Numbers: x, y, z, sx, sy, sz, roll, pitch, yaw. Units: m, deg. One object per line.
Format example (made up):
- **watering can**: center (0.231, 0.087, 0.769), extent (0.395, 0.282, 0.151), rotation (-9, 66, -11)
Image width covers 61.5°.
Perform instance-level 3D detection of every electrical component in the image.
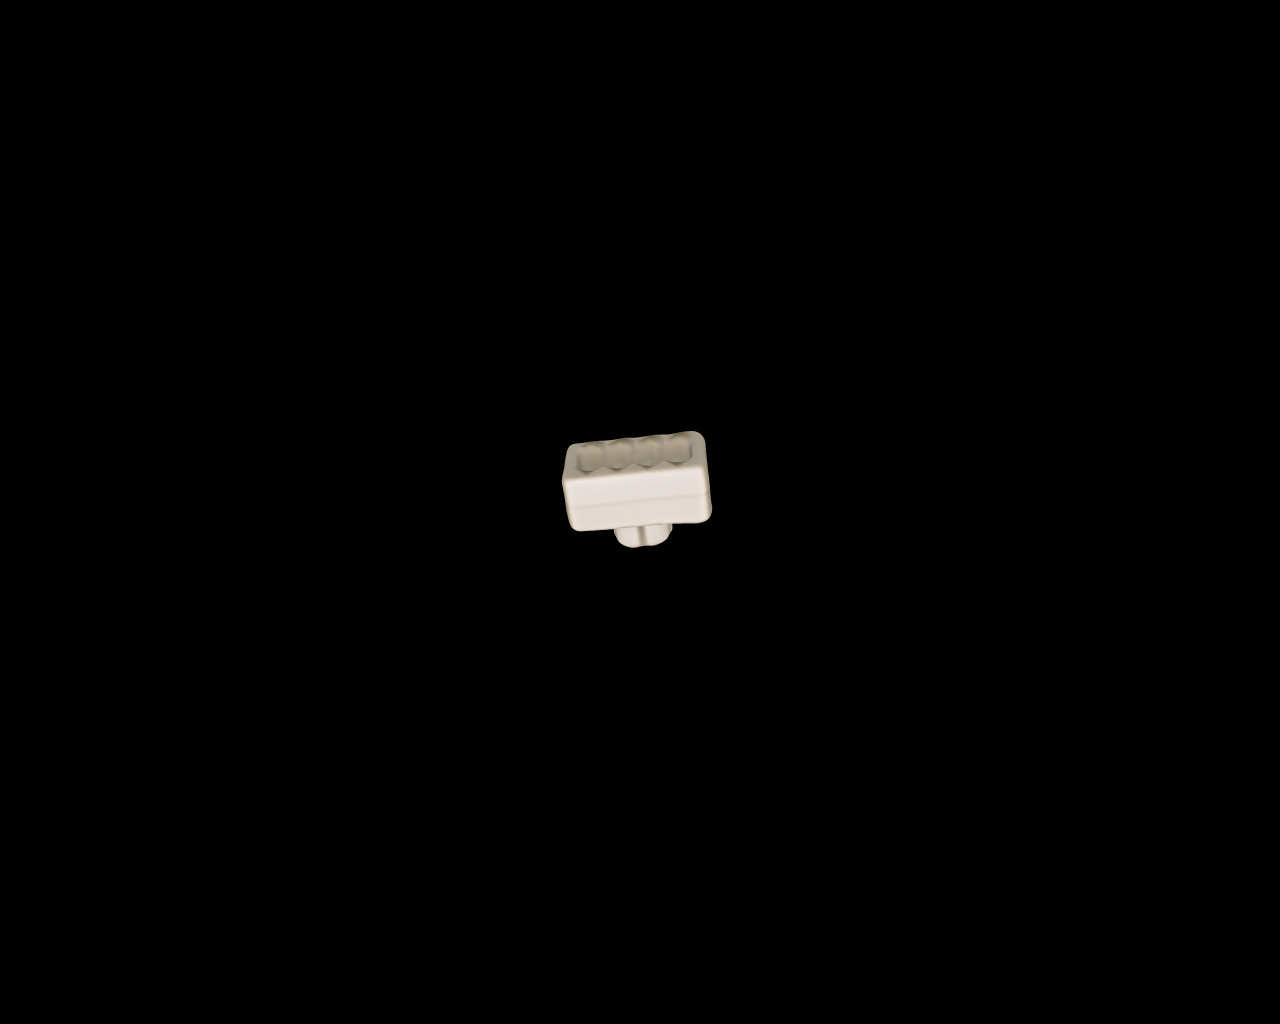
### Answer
- **electrical component**: center (0.001, -0.003, 0.650), extent (0.083, 0.075, 0.047), rotation (-5, 31, 3)
